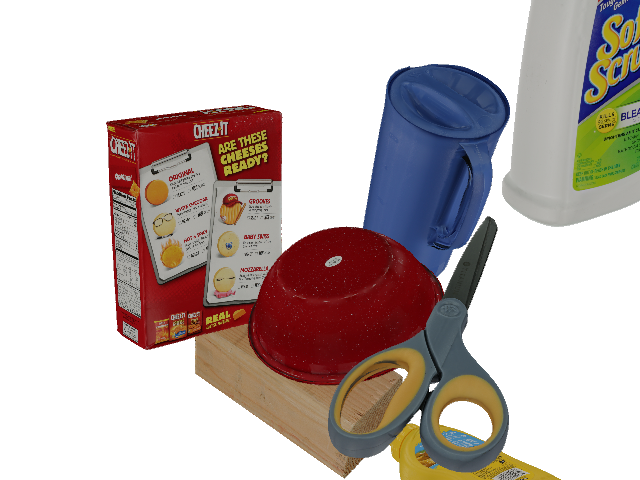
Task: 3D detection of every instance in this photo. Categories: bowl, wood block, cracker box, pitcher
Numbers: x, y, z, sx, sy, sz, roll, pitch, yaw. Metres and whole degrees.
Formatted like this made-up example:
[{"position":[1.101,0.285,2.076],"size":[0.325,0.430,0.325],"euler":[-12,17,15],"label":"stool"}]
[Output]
[{"position":[0.016,0.038,0.843],"size":[0.162,0.055,0.162],"euler":[-9,37,6],"label":"bowl"},{"position":[-0.026,0.142,1.123],"size":[0.206,0.090,0.090],"euler":[31,49,25],"label":"wood block"},{"position":[-0.120,-0.017,1.045],"size":[0.163,0.214,0.072],"euler":[-12,20,-37],"label":"cracker box"},{"position":[0.120,-0.060,1.190],"size":[0.145,0.243,0.149],"euler":[23,45,12],"label":"pitcher"}]

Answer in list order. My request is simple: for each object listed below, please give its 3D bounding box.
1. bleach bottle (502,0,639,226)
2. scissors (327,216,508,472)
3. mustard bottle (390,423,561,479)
[{"position":[0.168,-0.139,0.658],"size":[0.102,0.251,0.068],"euler":[-17,32,-22],"label":"bleach bottle"},{"position":[0.081,0.053,0.567],"size":[0.096,0.016,0.201],"euler":[23,45,29],"label":"scissors"},{"position":[0.132,0.219,1.006],"size":[0.096,0.058,0.192],"euler":[-14,24,-37],"label":"mustard bottle"}]
